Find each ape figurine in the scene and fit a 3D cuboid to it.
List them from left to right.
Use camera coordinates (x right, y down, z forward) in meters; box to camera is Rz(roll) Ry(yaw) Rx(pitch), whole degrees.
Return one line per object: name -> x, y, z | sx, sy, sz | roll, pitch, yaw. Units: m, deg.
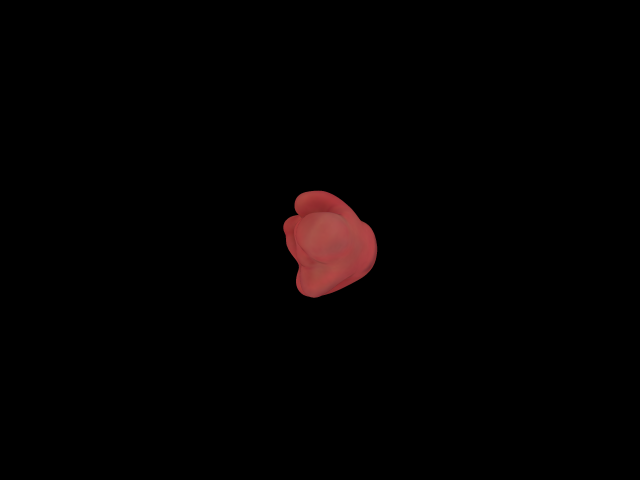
ape figurine -> 0.004, 0.001, 0.400 | 0.076, 0.092, 0.078 | 18, 79, 4
